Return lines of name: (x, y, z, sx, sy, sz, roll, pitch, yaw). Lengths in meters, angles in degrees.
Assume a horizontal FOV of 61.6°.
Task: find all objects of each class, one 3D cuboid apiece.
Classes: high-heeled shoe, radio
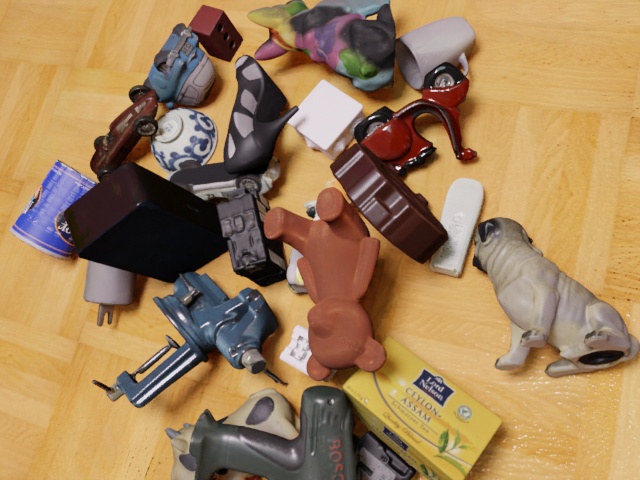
high-heeled shoe: (-0.123, -0.201, 0.855, 0.145, 0.086, 0.249, -41, 44, 3)
radio: (-0.236, -0.014, 0.770, 0.131, 0.229, 0.073, -32, 66, 11)

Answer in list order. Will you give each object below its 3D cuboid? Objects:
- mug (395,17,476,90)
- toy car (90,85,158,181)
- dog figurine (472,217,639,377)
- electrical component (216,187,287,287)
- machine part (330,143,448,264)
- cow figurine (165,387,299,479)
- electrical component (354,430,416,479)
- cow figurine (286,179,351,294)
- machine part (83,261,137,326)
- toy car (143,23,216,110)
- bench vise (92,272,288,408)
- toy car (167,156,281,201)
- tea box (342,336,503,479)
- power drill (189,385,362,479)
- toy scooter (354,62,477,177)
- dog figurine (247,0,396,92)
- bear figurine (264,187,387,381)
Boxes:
mug: (0.181, -0.277, 0.798, 0.107, 0.080, 0.110, -31, 64, -4)
toy car: (-0.335, -0.178, 0.909, 0.202, 0.053, 0.089, -38, 53, 35)
dog figurine: (0.283, 0.057, 0.660, 0.172, 0.121, 0.190, 12, 55, -13)
electrical component: (-0.097, -0.008, 0.784, 0.058, 0.114, 0.134, -18, 69, 7)
machine part: (0.092, -0.051, 0.698, 0.056, 0.179, 0.179, -44, 65, 16)
cow figurine: (-0.122, 0.272, 0.722, 0.195, 0.085, 0.127, -38, 72, 6)
electrical component: (0.056, 0.279, 0.683, 0.119, 0.047, 0.075, 39, 88, 22)
cow figurine: (0.000, -0.003, 0.773, 0.068, 0.098, 0.167, 23, 76, -19)
machine part: (-0.324, 0.014, 0.849, 0.079, 0.079, 0.243, 6, 89, 19)
toy car: (-0.229, -0.284, 0.914, 0.162, 0.103, 0.109, -18, 45, 59)
bench vise: (-0.182, 0.152, 0.748, 0.240, 0.128, 0.224, -39, 57, -16)
toy car: (-0.157, -0.095, 0.855, 0.202, 0.056, 0.073, -6, 45, 15)
tea box: (0.119, 0.210, 0.655, 0.170, 0.068, 0.098, 33, 60, 24)
power drill: (-0.052, 0.285, 0.629, 0.207, 0.086, 0.232, 4, 89, 9)
toy scooter: (0.147, -0.150, 0.770, 0.184, 0.075, 0.135, -32, 95, 21)
dog figurine: (0.000, -0.302, 0.817, 0.219, 0.108, 0.191, -3, 54, 4)
bear figurine: (0.007, 0.058, 0.638, 0.120, 0.131, 0.196, -15, 58, 33)
